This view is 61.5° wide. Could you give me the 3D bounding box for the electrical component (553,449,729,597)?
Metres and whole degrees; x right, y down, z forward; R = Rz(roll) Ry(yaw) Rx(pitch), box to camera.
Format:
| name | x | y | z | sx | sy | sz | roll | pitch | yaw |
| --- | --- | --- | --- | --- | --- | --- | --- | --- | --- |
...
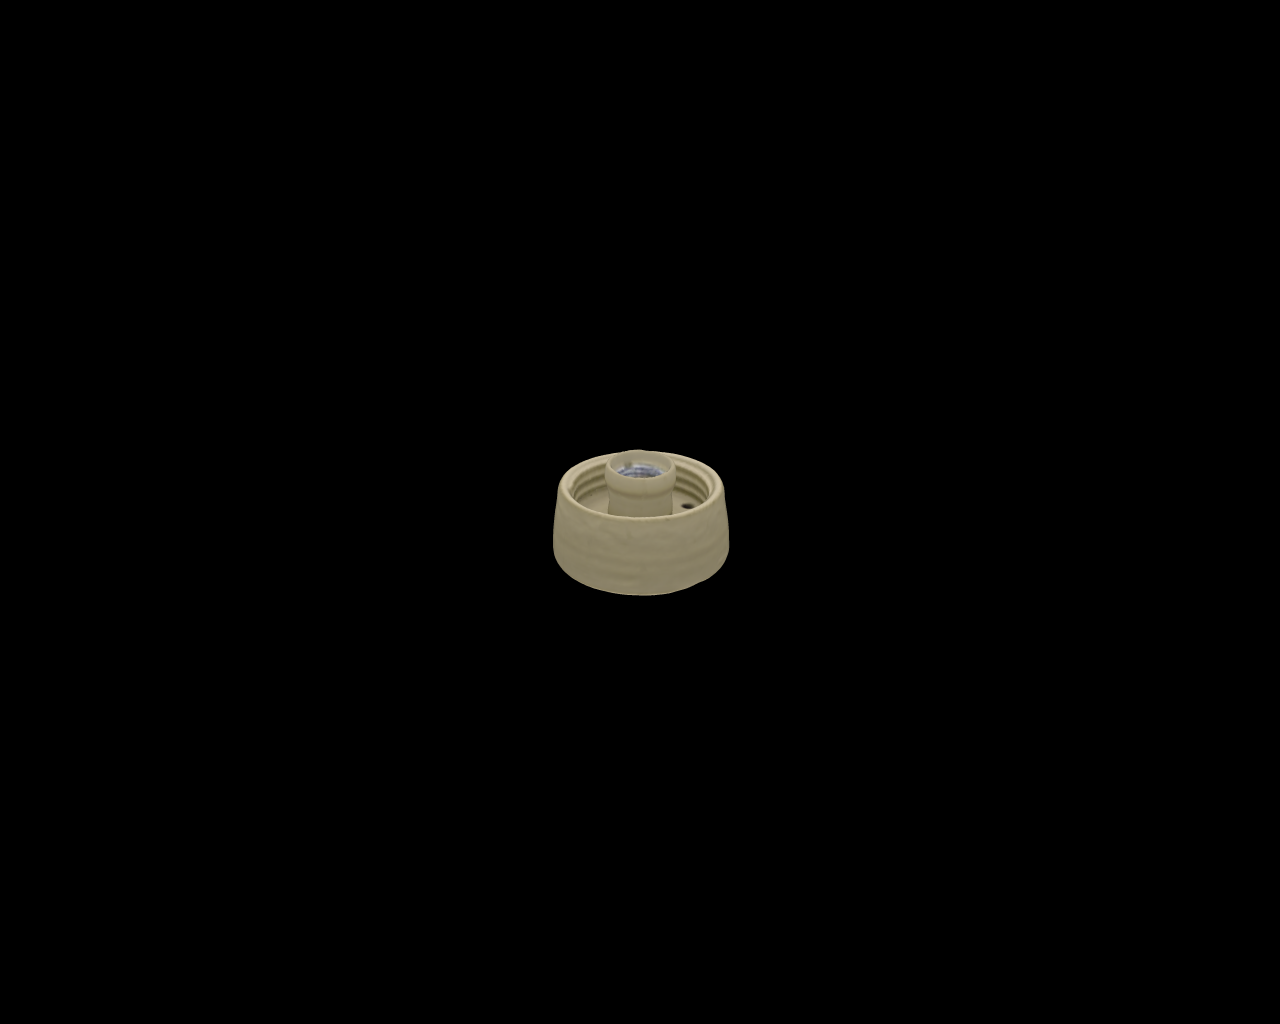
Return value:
| name | x | y | z | sx | sy | sz | roll | pitch | yaw |
| --- | --- | --- | --- | --- | --- | --- | --- | --- | --- |
| electrical component | 0.001 | -0.003 | 0.650 | 0.108 | 0.060 | 0.108 | 0 | 27 | 0 |
